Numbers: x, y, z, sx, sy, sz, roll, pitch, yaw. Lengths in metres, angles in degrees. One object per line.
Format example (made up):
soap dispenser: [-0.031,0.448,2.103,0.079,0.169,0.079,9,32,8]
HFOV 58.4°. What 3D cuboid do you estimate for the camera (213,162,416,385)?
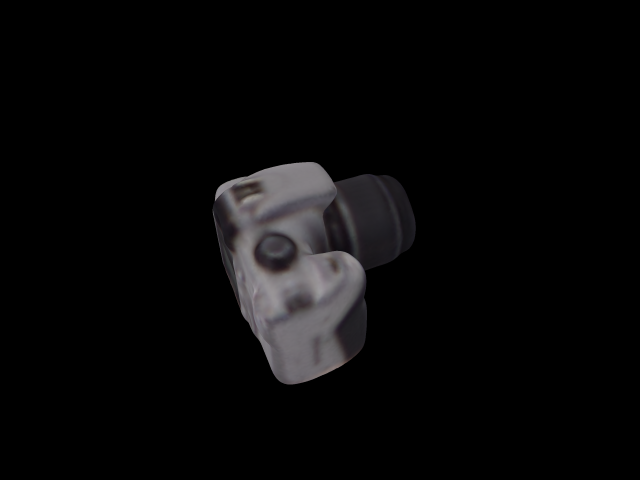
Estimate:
camera: [0.004,0.001,0.400,0.137,0.101,0.143,-17,48,-16]
